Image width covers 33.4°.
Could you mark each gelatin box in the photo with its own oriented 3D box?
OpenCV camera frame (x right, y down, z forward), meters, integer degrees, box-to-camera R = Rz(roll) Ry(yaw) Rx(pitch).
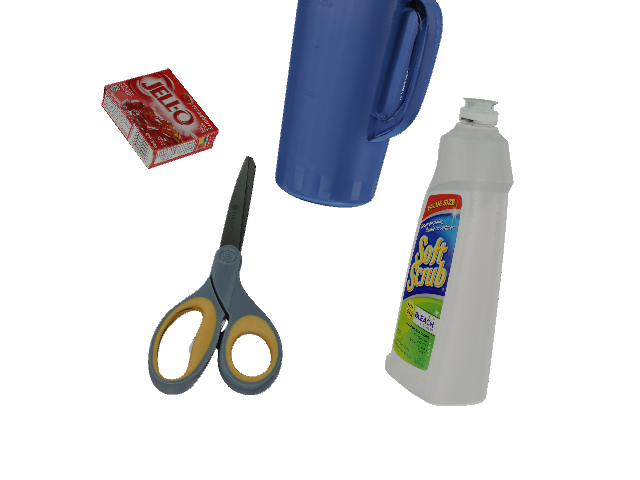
[{"bbox_3d":[-0.150,-0.116,0.995,0.073,0.089,0.030,-22,-26,-35],"label":"gelatin box"}]

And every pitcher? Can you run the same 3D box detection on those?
[{"bbox_3d":[0.033,-0.159,1.092,0.145,0.243,0.149,11,17,-2],"label":"pitcher"}]

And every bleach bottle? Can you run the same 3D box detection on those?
[{"bbox_3d":[0.113,0.006,0.898,0.068,0.251,0.103,1,14,-23],"label":"bleach bottle"}]

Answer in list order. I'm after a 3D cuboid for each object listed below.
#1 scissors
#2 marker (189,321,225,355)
[{"bbox_3d":[-0.049,0.027,0.738,0.096,0.201,0.016,21,-35,10],"label":"scissors"},{"bbox_3d":[-0.100,0.076,1.017,0.020,0.020,0.121,0,23,10],"label":"marker"}]
